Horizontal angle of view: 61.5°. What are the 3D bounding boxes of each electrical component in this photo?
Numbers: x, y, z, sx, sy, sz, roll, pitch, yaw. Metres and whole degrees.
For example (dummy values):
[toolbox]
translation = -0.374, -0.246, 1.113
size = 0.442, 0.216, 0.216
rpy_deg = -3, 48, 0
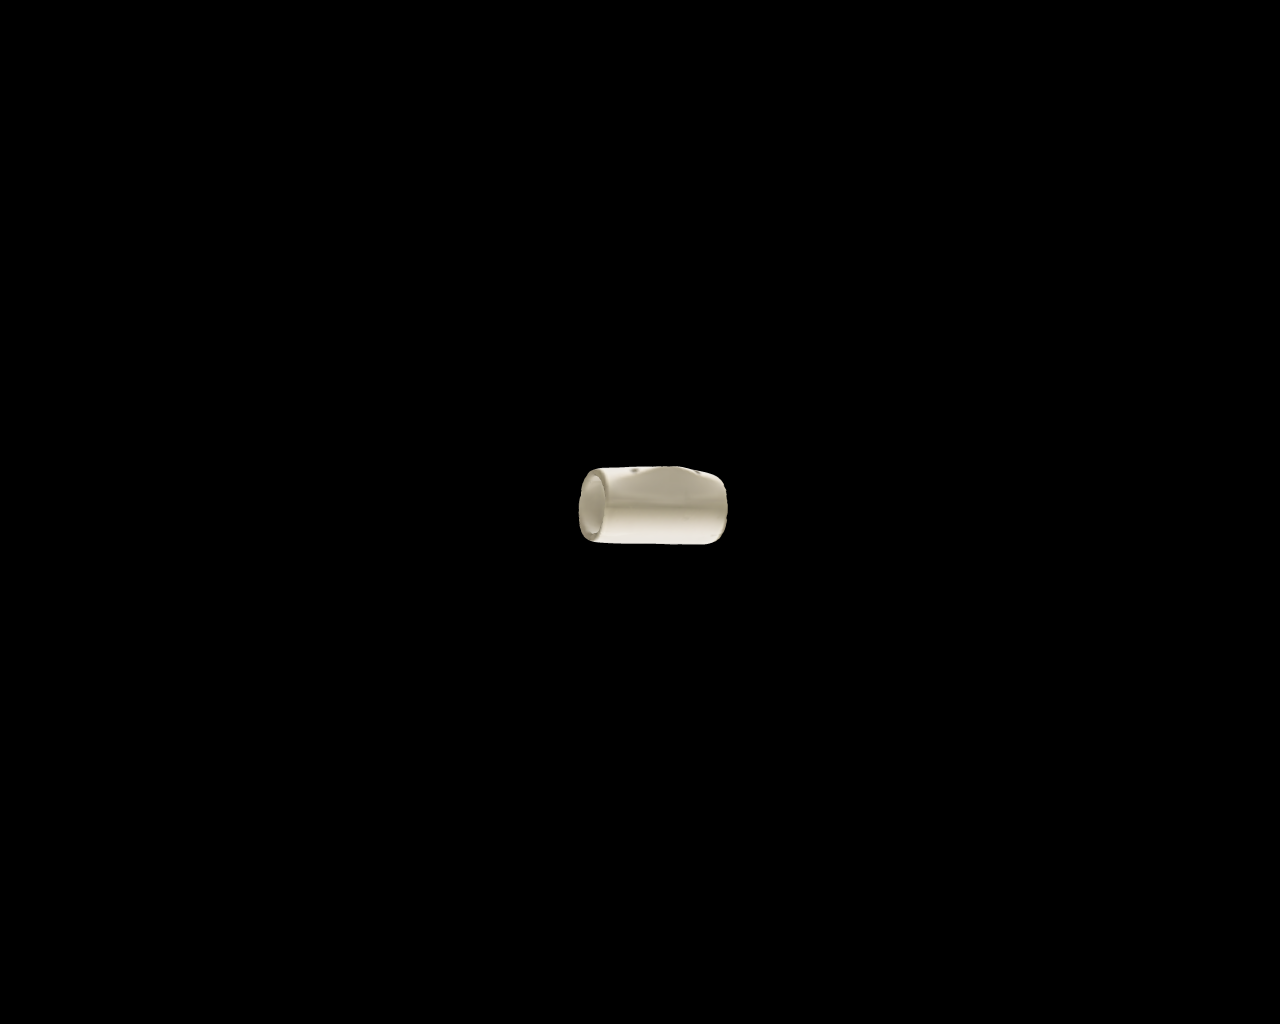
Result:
[electrical component]
translation = 0.001, -0.003, 0.650
size = 0.077, 0.043, 0.079
rpy_deg = 1, -3, -23
